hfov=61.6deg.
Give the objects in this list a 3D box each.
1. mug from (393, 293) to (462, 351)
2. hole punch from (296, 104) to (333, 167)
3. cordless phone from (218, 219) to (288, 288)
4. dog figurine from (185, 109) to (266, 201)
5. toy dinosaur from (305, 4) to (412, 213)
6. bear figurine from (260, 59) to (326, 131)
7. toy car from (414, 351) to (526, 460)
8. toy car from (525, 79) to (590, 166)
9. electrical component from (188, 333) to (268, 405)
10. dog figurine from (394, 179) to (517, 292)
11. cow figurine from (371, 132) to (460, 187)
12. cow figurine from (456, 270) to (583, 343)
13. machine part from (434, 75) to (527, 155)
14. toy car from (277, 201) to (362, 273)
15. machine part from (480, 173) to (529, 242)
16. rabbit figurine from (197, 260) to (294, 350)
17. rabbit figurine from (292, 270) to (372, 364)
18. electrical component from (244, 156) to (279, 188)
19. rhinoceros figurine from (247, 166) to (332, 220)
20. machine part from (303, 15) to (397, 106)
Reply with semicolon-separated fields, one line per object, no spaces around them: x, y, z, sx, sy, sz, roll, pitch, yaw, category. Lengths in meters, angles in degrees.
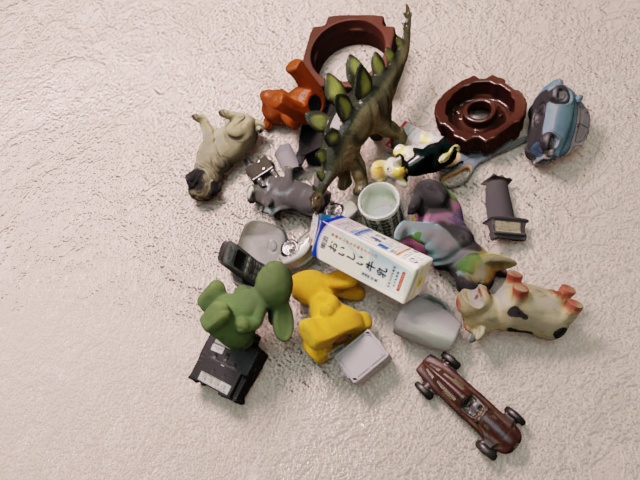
0.201;0.148;0.970;0.107;0.080;0.109;26;39;20;mug
0.018;-0.220;1.169;0.116;0.092;0.142;-12;63;42;hole punch
-0.141;0.016;1.050;0.089;0.184;0.146;7;70;22;cordless phone
-0.210;-0.180;1.205;0.172;0.121;0.190;-4;79;22;dog figurine
0.091;-0.256;1.067;0.105;0.198;0.471;12;63;43;toy dinosaur
-0.081;-0.307;1.169;0.196;0.131;0.120;19;80;48;bear figurine
0.250;0.275;0.913;0.089;0.053;0.202;-46;65;-3;toy car
0.464;-0.219;1.033;0.103;0.109;0.161;10;79;-3;toy car
-0.171;0.233;1.038;0.115;0.058;0.134;23;76;20;electrical component
0.260;-0.002;0.997;0.219;0.108;0.191;22;72;17;dog figurine
0.185;-0.148;1.038;0.167;0.068;0.098;-28;28;-17;cow figurine
0.328;0.122;0.920;0.195;0.085;0.127;13;116;-2;cow figurine
0.327;-0.255;1.100;0.179;0.056;0.179;-7;60;13;machine part
-0.002;-0.003;1.080;0.202;0.073;0.056;-40;64;-3;toy car
0.348;-0.060;1.023;0.084;0.039;0.139;-1;63;-5;machine part
-0.111;0.119;0.964;0.170;0.159;0.121;-40;21;3;rabbit figurine
0.009;0.117;1.006;0.162;0.121;0.173;-35;56;-5;rabbit figurine
-0.132;-0.158;1.208;0.063;0.021;0.094;-35;63;-1;electrical component
-0.067;-0.090;1.129;0.191;0.073;0.112;13;68;30;rhinoceros figurine
0.070;-0.405;1.222;0.202;0.087;0.201;7;71;16;machine part
